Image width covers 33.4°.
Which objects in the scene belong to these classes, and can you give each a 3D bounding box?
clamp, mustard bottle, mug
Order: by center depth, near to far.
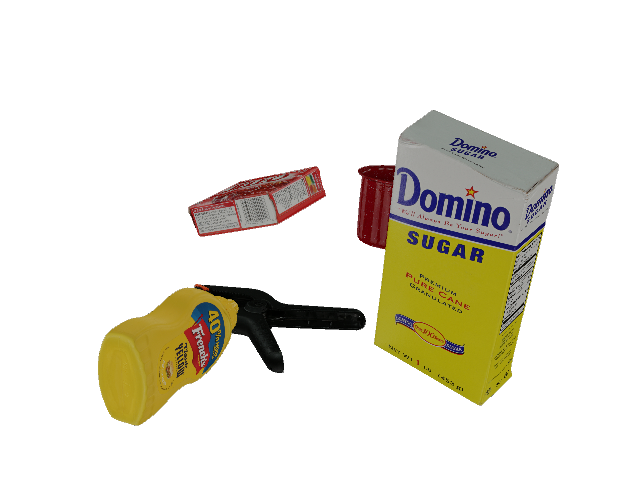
[{"bbox_3d":[-0.140,0.100,1.061,0.058,0.096,0.191,10,23,26],"label":"mustard bottle"},{"bbox_3d":[0.095,-0.039,1.241,0.117,0.081,0.093,-8,21,-39],"label":"mug"},{"bbox_3d":[-0.075,0.094,1.249,0.210,0.036,0.164,14,23,28],"label":"clamp"}]

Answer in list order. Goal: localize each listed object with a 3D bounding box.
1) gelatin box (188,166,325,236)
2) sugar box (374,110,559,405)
[{"bbox_3d":[-0.052,-0.033,0.879,0.089,0.030,0.073,-8,15,37],"label":"gelatin box"},{"bbox_3d":[0.088,0.014,0.684,0.093,0.176,0.048,28,46,28],"label":"sugar box"}]
